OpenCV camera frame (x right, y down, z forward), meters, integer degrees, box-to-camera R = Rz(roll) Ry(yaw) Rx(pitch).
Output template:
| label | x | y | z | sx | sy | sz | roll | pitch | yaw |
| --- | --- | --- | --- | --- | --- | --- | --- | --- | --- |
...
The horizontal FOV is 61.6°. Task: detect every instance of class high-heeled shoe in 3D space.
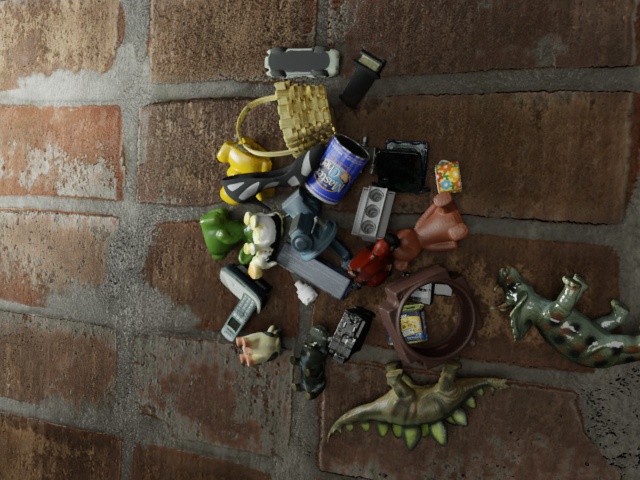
| label | x | y | z | sx | sy | sz | roll | pitch | yaw |
| --- | --- | --- | --- | --- | --- | --- | --- | --- | --- |
| high-heeled shoe | -0.114 | -0.172 | 1.284 | 0.145 | 0.086 | 0.248 | 38 | 106 | -21 |

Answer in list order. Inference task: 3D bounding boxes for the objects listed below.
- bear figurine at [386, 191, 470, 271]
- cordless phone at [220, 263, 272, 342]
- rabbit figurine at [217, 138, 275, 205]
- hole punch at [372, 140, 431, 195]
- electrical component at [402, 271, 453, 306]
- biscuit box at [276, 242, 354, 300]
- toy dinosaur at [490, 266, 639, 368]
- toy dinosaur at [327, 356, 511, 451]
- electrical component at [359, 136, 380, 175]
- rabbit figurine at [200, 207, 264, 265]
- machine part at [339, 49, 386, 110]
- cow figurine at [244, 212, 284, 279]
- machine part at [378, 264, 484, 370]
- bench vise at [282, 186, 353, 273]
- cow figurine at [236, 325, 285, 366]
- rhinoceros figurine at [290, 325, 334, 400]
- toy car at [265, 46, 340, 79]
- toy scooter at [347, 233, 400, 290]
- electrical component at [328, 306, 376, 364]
| label | x | y | z | sx | sy | sz | roll | pitch | yaw |
| --- | --- | --- | --- | --- | --- | --- | --- | --- | --- |
| bear figurine | 0.236 | -0.015 | 1.241 | 0.196 | 0.132 | 0.120 | -23 | 74 | 12 |
| cordless phone | -0.227 | 0.165 | 1.426 | 0.147 | 0.088 | 0.184 | 38 | 107 | 14 |
| rabbit figurine | -0.194 | -0.160 | 1.403 | 0.162 | 0.122 | 0.173 | 35 | 116 | 5 |
| hole punch | 0.198 | -0.177 | 1.277 | 0.142 | 0.092 | 0.115 | 7 | 127 | 18 |
| electrical component | 0.253 | 0.118 | 1.279 | 0.119 | 0.047 | 0.074 | 9 | 95 | 20 |
| biscuit box | -0.009 | 0.077 | 1.359 | 0.203 | 0.059 | 0.062 | 30 | 100 | 16 |
| toy dinosaur | 0.558 | 0.197 | 1.147 | 0.405 | 0.131 | 0.192 | 37 | 115 | 10 |
| toy dinosaur | 0.214 | 0.390 | 1.273 | 0.472 | 0.105 | 0.198 | -15 | 90 | 23 |
| electrical component | 0.118 | -0.207 | 1.316 | 0.063 | 0.021 | 0.094 | 9 | 94 | 40 |
| rabbit figurine | -0.209 | -0.015 | 1.399 | 0.170 | 0.121 | 0.159 | -11 | 92 | 4 |
| machine part | 0.098 | -0.393 | 1.322 | 0.084 | 0.039 | 0.138 | 30 | 99 | 7 |
| cow figurine | -0.138 | 0.013 | 1.351 | 0.068 | 0.098 | 0.167 | 18 | 109 | 59 |
| machine part | 0.250 | 0.172 | 1.210 | 0.201 | 0.087 | 0.200 | -24 | 98 | -6 |
| bench vise | 0.005 | -0.011 | 1.311 | 0.129 | 0.224 | 0.240 | -42 | 109 | 15 |
| cow figurine | -0.142 | 0.264 | 1.352 | 0.127 | 0.195 | 0.085 | -9 | 83 | -16 |
| rhinoceros figurine | -0.012 | 0.306 | 1.344 | 0.073 | 0.112 | 0.190 | 21 | 113 | 45 |
| toy car | -0.046 | -0.448 | 1.359 | 0.202 | 0.056 | 0.073 | 6 | 100 | 20 |
| toy scooter | 0.113 | 0.066 | 1.243 | 0.135 | 0.183 | 0.075 | -36 | 68 | -25 |
| electrical component | 0.075 | 0.231 | 1.306 | 0.058 | 0.115 | 0.134 | 26 | 100 | 20 |
